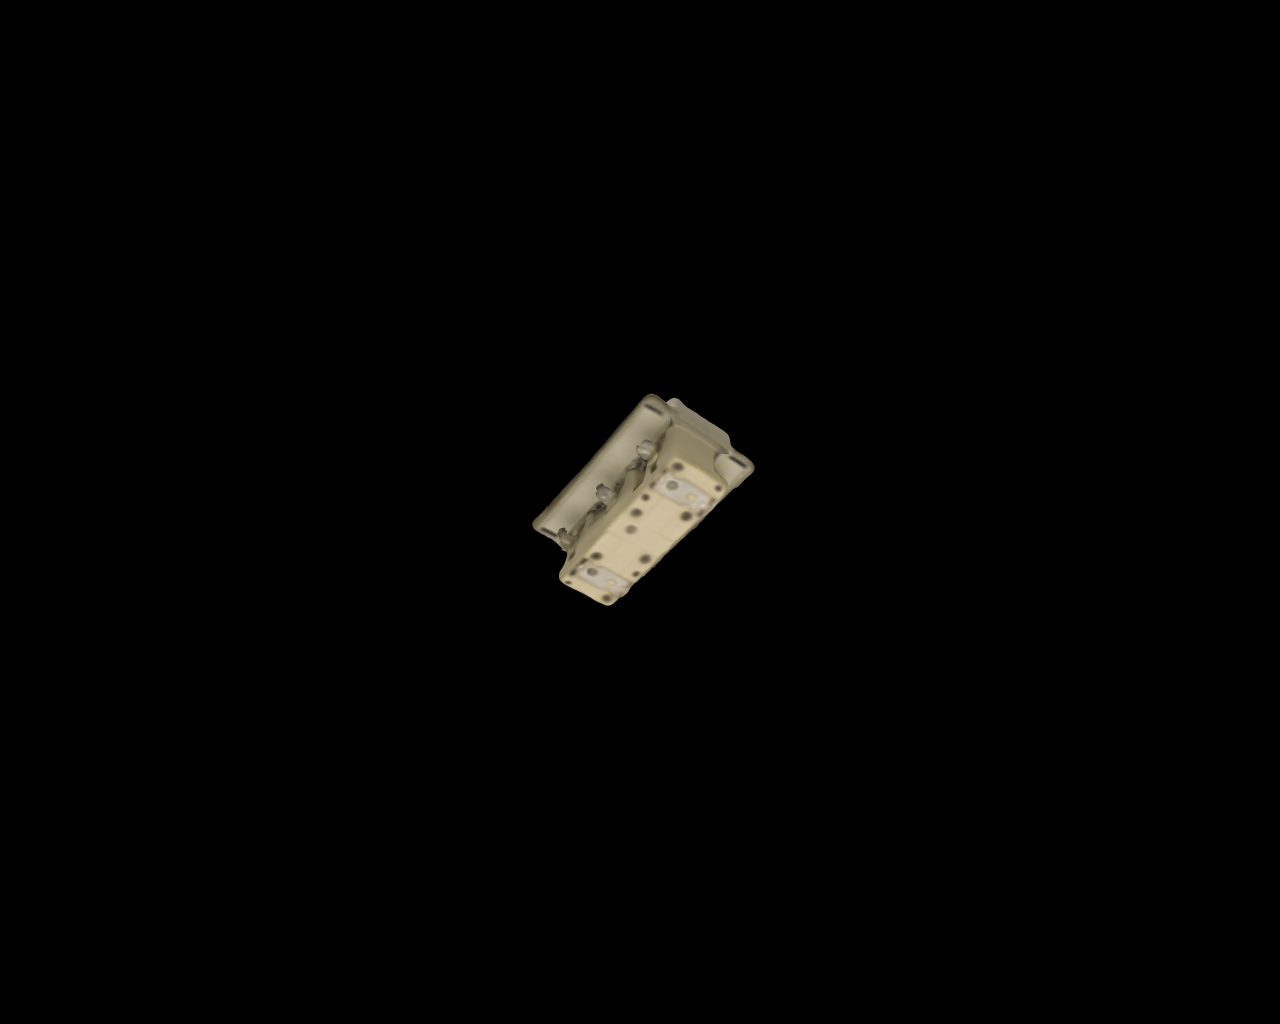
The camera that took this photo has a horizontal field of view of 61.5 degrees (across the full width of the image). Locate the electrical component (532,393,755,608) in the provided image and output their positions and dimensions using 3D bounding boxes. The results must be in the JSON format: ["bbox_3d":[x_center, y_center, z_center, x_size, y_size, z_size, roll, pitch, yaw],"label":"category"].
[{"bbox_3d":[0.001,-0.003,0.650,0.078,0.121,0.063,32,32,-22],"label":"electrical component"}]
